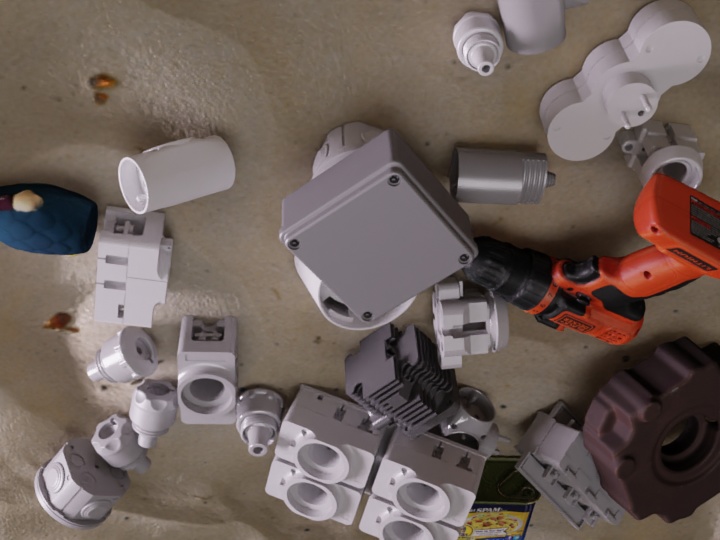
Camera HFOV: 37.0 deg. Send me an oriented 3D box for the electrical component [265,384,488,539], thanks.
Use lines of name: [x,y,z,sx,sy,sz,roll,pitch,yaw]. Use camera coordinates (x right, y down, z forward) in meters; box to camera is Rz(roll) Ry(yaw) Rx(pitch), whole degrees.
electrical component: [0.012,0.195,1.013,0.186,0.060,0.105,20,128,6]

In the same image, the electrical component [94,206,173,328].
electrical component: [-0.186,-0.001,0.887,0.056,0.050,0.089,7,128,-9]

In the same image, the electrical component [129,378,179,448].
electrical component: [-0.193,0.135,0.997,0.043,0.043,0.062,11,116,-12]

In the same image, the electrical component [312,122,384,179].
electrical component: [0.001,-0.071,0.840,0.080,0.051,0.080,-2,129,-2]

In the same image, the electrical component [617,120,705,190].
electrical component: [0.239,-0.085,0.840,0.066,0.055,0.048,7,128,-9]

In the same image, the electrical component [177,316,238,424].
electrical component: [-0.136,0.093,0.963,0.050,0.055,0.089,1,129,-4]

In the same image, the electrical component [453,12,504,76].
electrical component: [0.086,-0.158,0.768,0.035,0.061,0.035,-2,129,-2]

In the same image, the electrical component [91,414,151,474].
electrical component: [-0.224,0.171,1.029,0.043,0.043,0.062,-22,128,14]

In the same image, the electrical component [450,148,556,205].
electrical component: [0.114,-0.073,0.850,0.081,0.043,0.043,2,129,-5]

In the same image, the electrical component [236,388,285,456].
electrical component: [-0.094,0.145,1.002,0.048,0.062,0.048,-2,129,-2]

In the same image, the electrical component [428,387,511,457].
electrical component: [0.107,0.159,1.037,0.079,0.044,0.077,22,124,-19]

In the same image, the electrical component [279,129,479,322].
electrical component: [0.014,-0.031,0.803,0.109,0.056,0.108,-31,124,20]

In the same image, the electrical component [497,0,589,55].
electrical component: [0.135,-0.199,0.749,0.079,0.044,0.077,-12,129,7]

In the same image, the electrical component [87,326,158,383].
electrical component: [-0.215,0.081,0.957,0.062,0.048,0.048,-25,126,24]

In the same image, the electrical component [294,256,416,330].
electrical component: [0.000,0.000,0.905,0.099,0.064,0.099,-10,128,-13]

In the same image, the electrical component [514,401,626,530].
electrical component: [0.214,0.196,1.053,0.121,0.063,0.078,46,73,-32]

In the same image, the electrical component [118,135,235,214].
electrical component: [-0.148,-0.071,0.827,0.079,0.077,0.044,-11,97,54]

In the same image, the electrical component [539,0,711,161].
electrical component: [0.196,-0.130,0.790,0.052,0.073,0.138,35,119,-27]

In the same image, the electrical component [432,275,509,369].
electrical component: [0.096,0.044,0.933,0.057,0.058,0.078,-5,104,-5]

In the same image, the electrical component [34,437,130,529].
electrical component: [-0.265,0.203,1.030,0.080,0.080,0.051,31,116,-25]
